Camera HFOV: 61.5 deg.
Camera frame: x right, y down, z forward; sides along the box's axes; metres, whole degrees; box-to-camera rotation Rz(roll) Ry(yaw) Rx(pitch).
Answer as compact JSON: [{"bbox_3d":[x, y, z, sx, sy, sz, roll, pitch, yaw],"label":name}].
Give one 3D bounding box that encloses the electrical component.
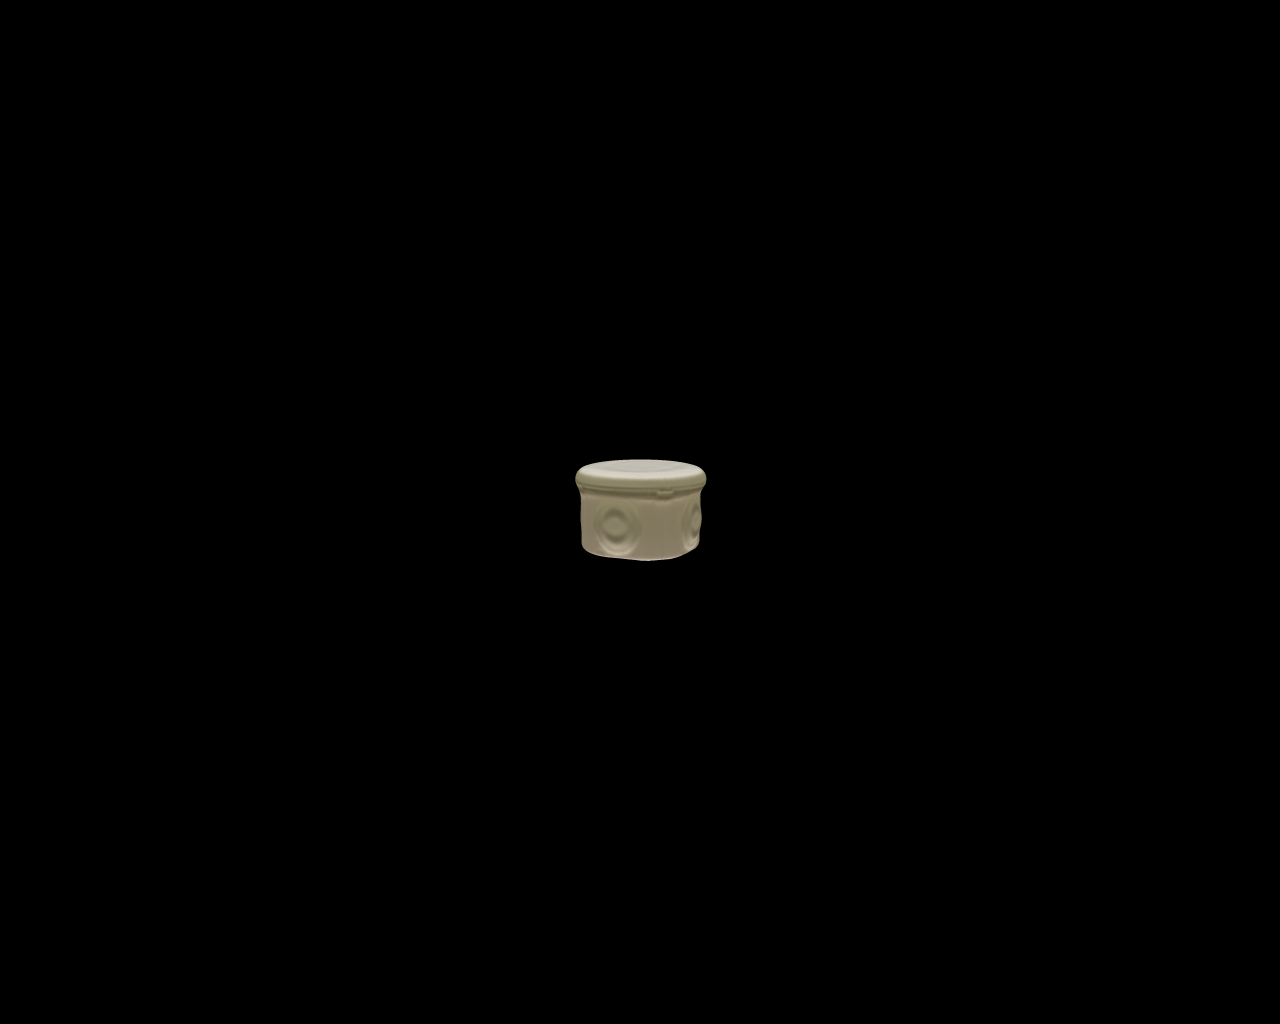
[{"bbox_3d":[0.001,-0.003,0.650,0.080,0.051,0.080,0,11,0],"label":"electrical component"}]
